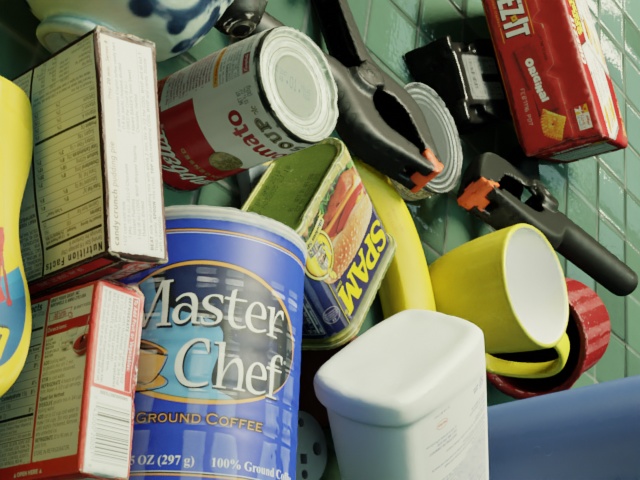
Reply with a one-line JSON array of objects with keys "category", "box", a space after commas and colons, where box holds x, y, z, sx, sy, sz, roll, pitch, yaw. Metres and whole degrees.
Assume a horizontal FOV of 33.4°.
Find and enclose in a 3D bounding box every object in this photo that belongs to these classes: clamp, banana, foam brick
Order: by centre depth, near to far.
[{"category": "foam brick", "box": [0.025, 0.090, 0.670, 0.078, 0.053, 0.051, 7, 71, -49]}, {"category": "clamp", "box": [0.024, -0.112, 0.734, 0.171, 0.039, 0.120, 48, 45, -6]}, {"category": "banana", "box": [0.047, 0.025, 0.737, 0.069, 0.037, 0.198, -21, 94, -47]}, {"category": "clamp", "box": [0.175, -0.018, 0.847, 0.165, 0.036, 0.209, 53, 24, 19]}]

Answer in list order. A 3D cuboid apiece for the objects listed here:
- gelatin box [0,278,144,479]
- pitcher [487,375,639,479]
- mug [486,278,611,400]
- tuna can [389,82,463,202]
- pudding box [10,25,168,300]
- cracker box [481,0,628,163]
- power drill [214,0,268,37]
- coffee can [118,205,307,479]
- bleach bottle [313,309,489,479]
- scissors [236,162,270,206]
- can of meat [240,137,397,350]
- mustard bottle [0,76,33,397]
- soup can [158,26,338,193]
[{"category": "gelatin box", "box": [-0.116, 0.068, 0.485, 0.030, 0.073, 0.089, 25, 57, -45]}, {"category": "pitcher", "box": [0.183, 0.163, 0.681, 0.145, 0.243, 0.149, 61, 40, -15]}, {"category": "mug", "box": [0.174, 0.062, 0.838, 0.081, 0.093, 0.117, -9, 79, -57]}, {"category": "tuna can", "box": [0.070, -0.073, 0.802, 0.086, 0.034, 0.086, 22, 60, -45]}, {"category": "pudding box", "box": [-0.116, -0.033, 0.509, 0.039, 0.090, 0.113, 9, 69, -49]}, {"category": "cracker box", "box": [0.205, -0.153, 0.929, 0.213, 0.072, 0.164, -7, 81, -69]}, {"category": "power drill", "box": [-0.110, -0.213, 0.596, 0.187, 0.057, 0.184, 12, 56, -54]}, {"category": "coffee can", "box": [-0.060, 0.067, 0.531, 0.102, 0.103, 0.140, 26, 57, -44]}, {"category": "bleach bottle", "box": [0.060, 0.172, 0.629, 0.102, 0.068, 0.251, -32, 124, -42]}, {"category": "scissors", "box": [-0.050, -0.019, 0.646, 0.096, 0.016, 0.201, 61, 38, -19]}, {"category": "can of meat", "box": [-0.004, 0.001, 0.641, 0.084, 0.058, 0.102, 62, 40, -34]}, {"category": "mustard bottle", "box": [-0.169, 0.018, 0.451, 0.096, 0.058, 0.191, 14, 67, -49]}, {"category": "soup can", "box": [-0.048, -0.072, 0.600, 0.068, 0.102, 0.068, 22, 60, -46]}]
